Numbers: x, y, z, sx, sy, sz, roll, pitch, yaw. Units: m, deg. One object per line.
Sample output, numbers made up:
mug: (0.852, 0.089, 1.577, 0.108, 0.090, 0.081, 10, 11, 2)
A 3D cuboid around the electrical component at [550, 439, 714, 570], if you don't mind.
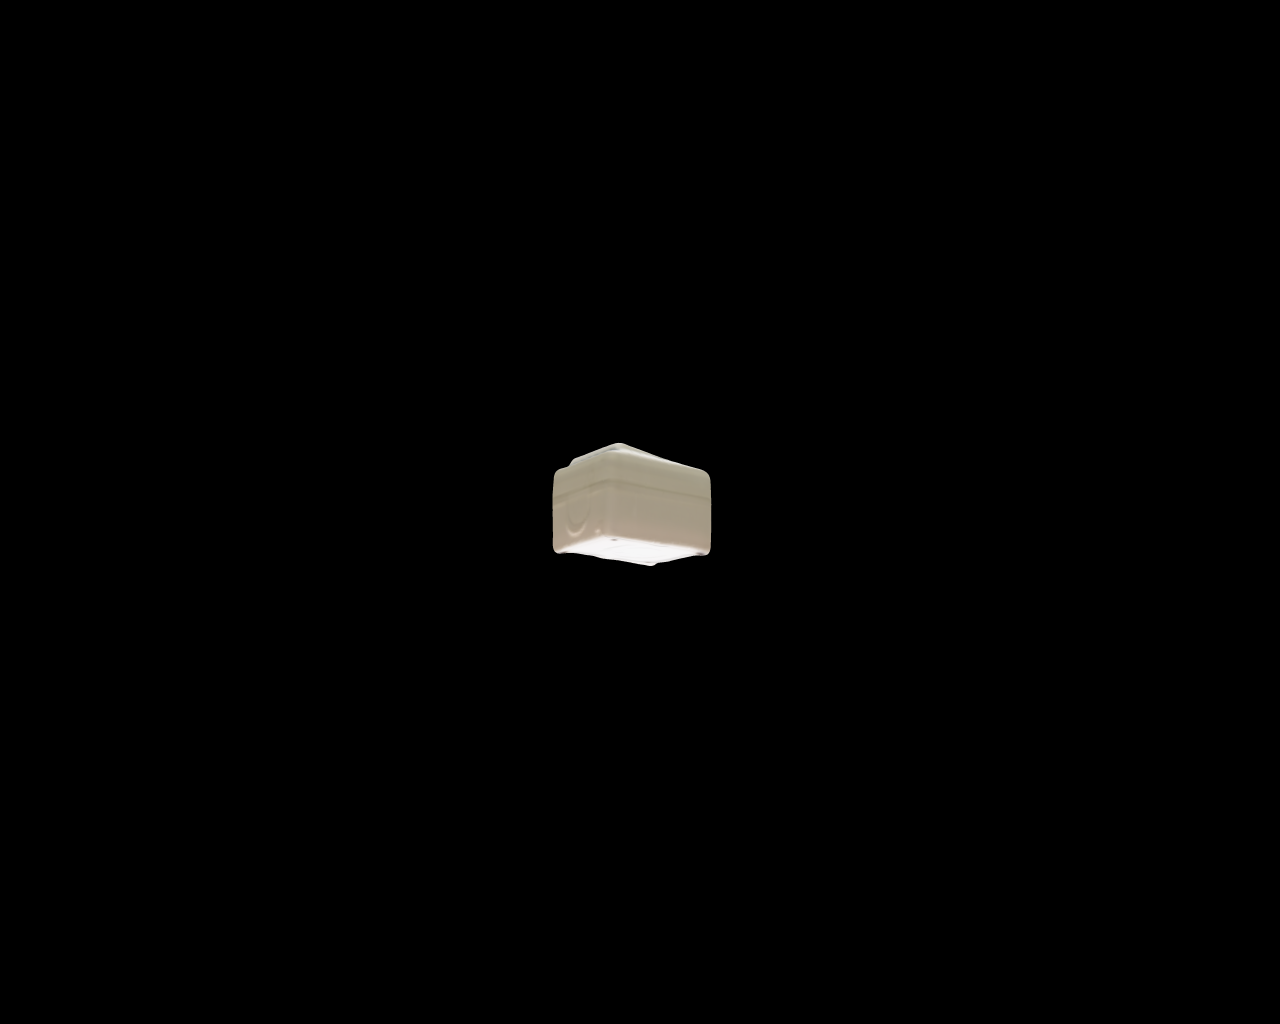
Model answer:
electrical component: (0.001, -0.003, 0.650, 0.096, 0.061, 0.061, 11, -17, -37)
